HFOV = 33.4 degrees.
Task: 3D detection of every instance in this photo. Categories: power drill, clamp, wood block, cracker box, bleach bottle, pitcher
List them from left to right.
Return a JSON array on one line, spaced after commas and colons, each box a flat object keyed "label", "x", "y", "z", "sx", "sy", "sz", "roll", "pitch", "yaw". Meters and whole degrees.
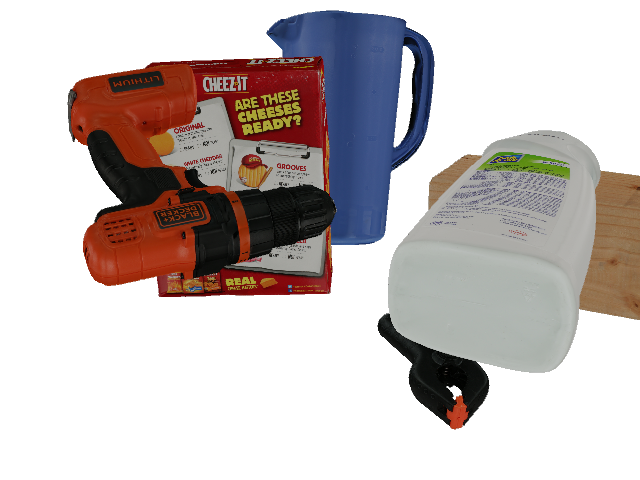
[{"label": "power drill", "x": -0.101, "y": -0.054, "z": 0.797, "sx": 0.184, "sy": 0.057, "sz": 0.188, "roll": -12, "pitch": 48, "yaw": -21}, {"label": "cracker box", "x": -0.074, "y": -0.057, "z": 0.983, "sx": 0.164, "sy": 0.214, "sz": 0.072, "roll": -1, "pitch": 22, "yaw": 4}, {"label": "pitcher", "x": 0.030, "y": -0.121, "z": 1.142, "sx": 0.149, "sy": 0.243, "sz": 0.144, "roll": 5, "pitch": 7, "yaw": 22}, {"label": "clamp", "x": 0.135, "y": 0.125, "z": 1.083, "sx": 0.120, "sy": 0.039, "sz": 0.171, "roll": -8, "pitch": 34, "yaw": -10}, {"label": "bleach bottle", "x": 0.126, "y": -0.014, "z": 0.643, "sx": 0.103, "sy": 0.068, "sz": 0.250, "roll": 11, "pitch": 27, "yaw": 21}, {"label": "wood block", "x": 0.197, "y": -0.005, "z": 0.852, "sx": 0.206, "sy": 0.090, "sz": 0.090, "roll": 10, "pitch": 23, "yaw": 27}]
